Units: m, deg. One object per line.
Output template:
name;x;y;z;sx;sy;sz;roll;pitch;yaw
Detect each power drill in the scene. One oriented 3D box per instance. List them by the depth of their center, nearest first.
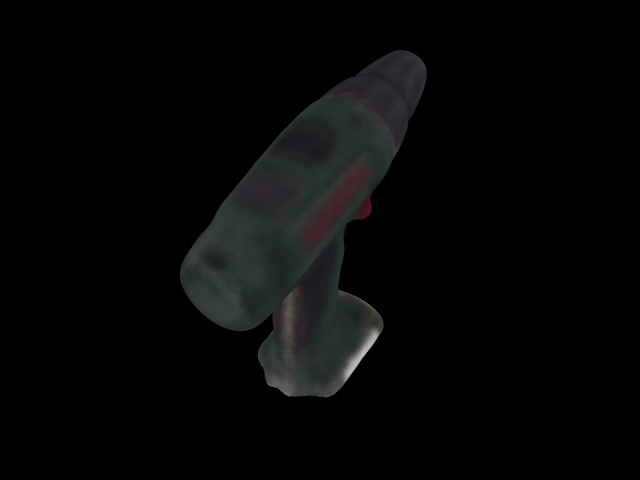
power drill;0.004;0.001;0.400;0.075;0.208;0.230;22;45;24
